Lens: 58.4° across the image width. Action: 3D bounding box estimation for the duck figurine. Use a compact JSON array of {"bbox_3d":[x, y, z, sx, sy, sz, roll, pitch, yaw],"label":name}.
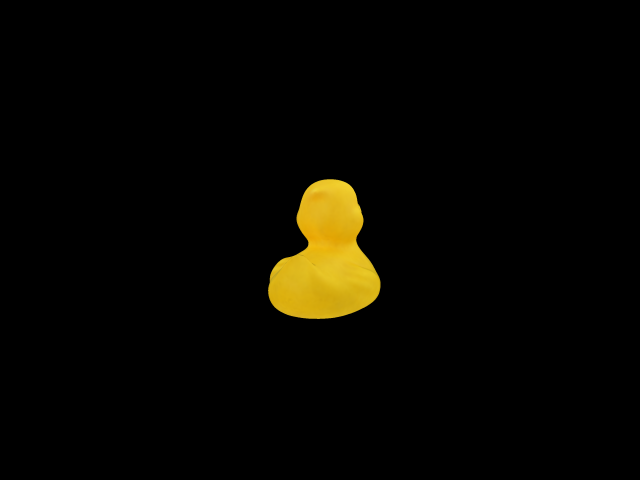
[{"bbox_3d":[0.004,0.001,0.400,0.077,0.086,0.105,6,15,23],"label":"duck figurine"}]
